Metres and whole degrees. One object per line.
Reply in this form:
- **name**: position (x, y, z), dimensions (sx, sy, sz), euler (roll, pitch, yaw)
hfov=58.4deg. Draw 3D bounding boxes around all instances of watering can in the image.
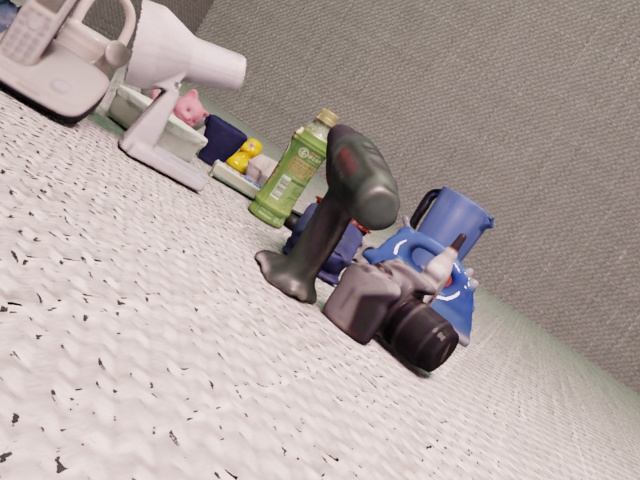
- **watering can**: position (-0.359, -0.307, 0.914), dimensions (0.172, 0.194, 0.101), euler (36, 9, 18)

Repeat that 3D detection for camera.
- **camera**: position (0.102, 0.090, 0.708), dimensions (0.136, 0.101, 0.144), euler (39, 10, 33)

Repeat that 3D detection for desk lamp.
- **desk lamp**: position (-0.219, -0.217, 0.859), dimensions (0.204, 0.213, 0.117), euler (29, 9, -26)

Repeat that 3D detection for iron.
- **iron**: position (0.214, 0.071, 1.099), dimensions (0.257, 0.141, 0.119), euler (37, 9, 22)

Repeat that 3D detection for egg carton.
- **egg carton**: position (-0.108, -0.148, 1.381), dimensions (0.107, 0.069, 0.151), euler (38, 9, 27)

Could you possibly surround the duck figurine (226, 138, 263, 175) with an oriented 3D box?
- **duck figurine**: position (-0.173, -0.206, 1.411), dimensions (0.105, 0.086, 0.077), euler (25, 12, -44)

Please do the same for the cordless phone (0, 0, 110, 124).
- **cordless phone**: position (-0.341, -0.263, 0.764), dimensions (0.148, 0.185, 0.094), euler (31, 9, -14)

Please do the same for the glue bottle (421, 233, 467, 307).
- **glue bottle**: position (0.157, 0.063, 0.823), dimensions (0.037, 0.173, 0.078), euler (36, 9, 17)

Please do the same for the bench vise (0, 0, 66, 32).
- **bench vise**: position (-0.483, -0.398, 0.879), dimensions (0.121, 0.219, 0.208), euler (36, 9, 21)

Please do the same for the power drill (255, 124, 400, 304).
- **power drill**: position (0.008, -0.037, 0.710), dimensions (0.076, 0.208, 0.229), euler (29, 9, -27)

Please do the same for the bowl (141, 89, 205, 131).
- **bowl**: position (-0.338, -0.288, 1.294), dimensions (0.167, 0.074, 0.167), euler (33, 8, -5)

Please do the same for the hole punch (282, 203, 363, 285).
- **hole punch**: position (0.008, 0.003, 0.883), dimensions (0.109, 0.091, 0.101), euler (33, 8, -2)

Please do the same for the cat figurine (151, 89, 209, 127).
- **cat figurine**: position (-0.298, -0.268, 1.182), dimensions (0.128, 0.117, 0.067), euler (30, 9, -20)

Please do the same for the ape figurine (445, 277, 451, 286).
- **ape figurine**: position (0.285, 0.102, 1.353), dimensions (0.078, 0.092, 0.076), euler (31, 9, -17)

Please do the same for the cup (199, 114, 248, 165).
- **cup**: position (-0.222, -0.209, 1.212), dimensions (0.117, 0.095, 0.092), euler (38, 10, 30)
